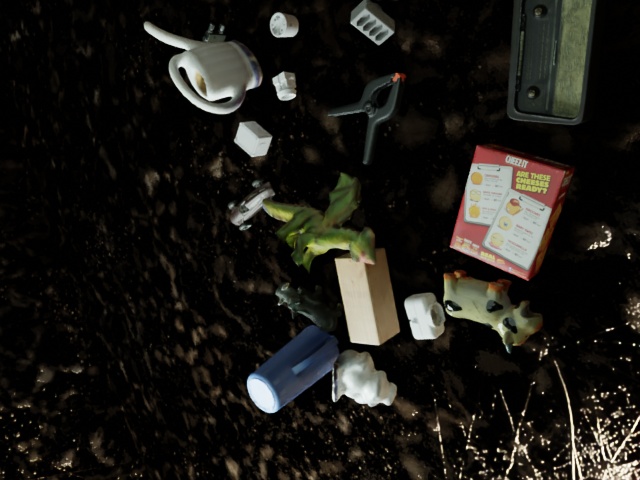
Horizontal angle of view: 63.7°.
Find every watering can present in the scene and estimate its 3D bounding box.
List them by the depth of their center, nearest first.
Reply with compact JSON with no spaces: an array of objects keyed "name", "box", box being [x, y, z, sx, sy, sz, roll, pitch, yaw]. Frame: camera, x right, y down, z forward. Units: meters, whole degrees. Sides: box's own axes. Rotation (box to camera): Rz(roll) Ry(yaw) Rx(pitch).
[{"name":"watering can","box":[-0.292,-0.468,1.336,0.227,0.351,0.102,-26,-19,-30]}]

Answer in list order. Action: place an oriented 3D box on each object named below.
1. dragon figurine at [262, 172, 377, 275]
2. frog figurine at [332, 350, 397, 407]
[{"name":"dragon figurine","box":[0.004,-0.062,1.238,0.120,0.242,0.418,44,8,-46]},{"name":"frog figurine","box":[0.112,0.346,1.292,0.159,0.136,0.123,3,8,4]}]
